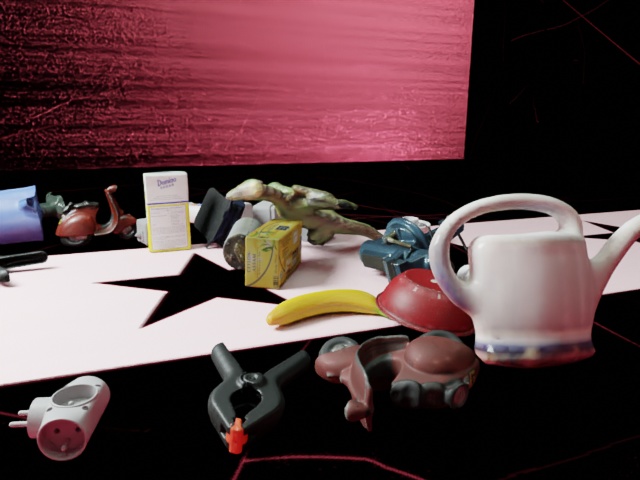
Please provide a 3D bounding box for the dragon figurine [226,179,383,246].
[{"bbox_3d":[0.003,-0.055,1.100,0.409,0.123,0.242,13,-5,-13],"label":"dragon figurine"}]

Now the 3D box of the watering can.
[{"bbox_3d":[0.312,0.051,0.668,0.348,0.225,0.103,-1,-6,-8],"label":"watering can"}]
